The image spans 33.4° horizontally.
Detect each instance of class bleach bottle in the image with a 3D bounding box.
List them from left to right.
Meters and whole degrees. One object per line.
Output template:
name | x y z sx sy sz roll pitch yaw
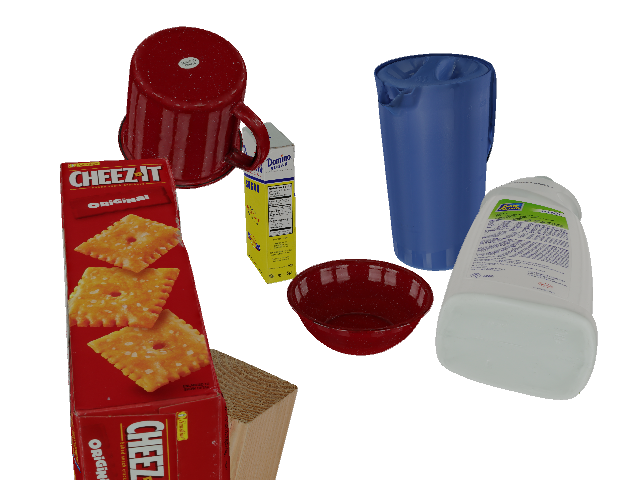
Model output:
bleach bottle | 0.153 0.014 0.763 0.103 0.068 0.250 12 28 13

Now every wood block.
wood block | -0.098 0.209 0.896 0.090 0.206 0.090 21 21 20

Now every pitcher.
pitcher | 0.143 -0.096 1.266 0.149 0.243 0.145 -4 25 2

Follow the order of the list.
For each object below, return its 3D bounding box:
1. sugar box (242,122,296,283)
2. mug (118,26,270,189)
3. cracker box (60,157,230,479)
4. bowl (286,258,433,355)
sugar box | -0.063 -0.046 1.302 0.048 0.176 0.093 -11 26 -17
mug | -0.087 -0.091 0.763 0.117 0.093 0.082 33 -35 12
cracker box | -0.096 0.077 0.573 0.072 0.164 0.214 -5 34 -11
bowl | 0.043 0.080 1.186 0.162 0.055 0.162 0 27 0
